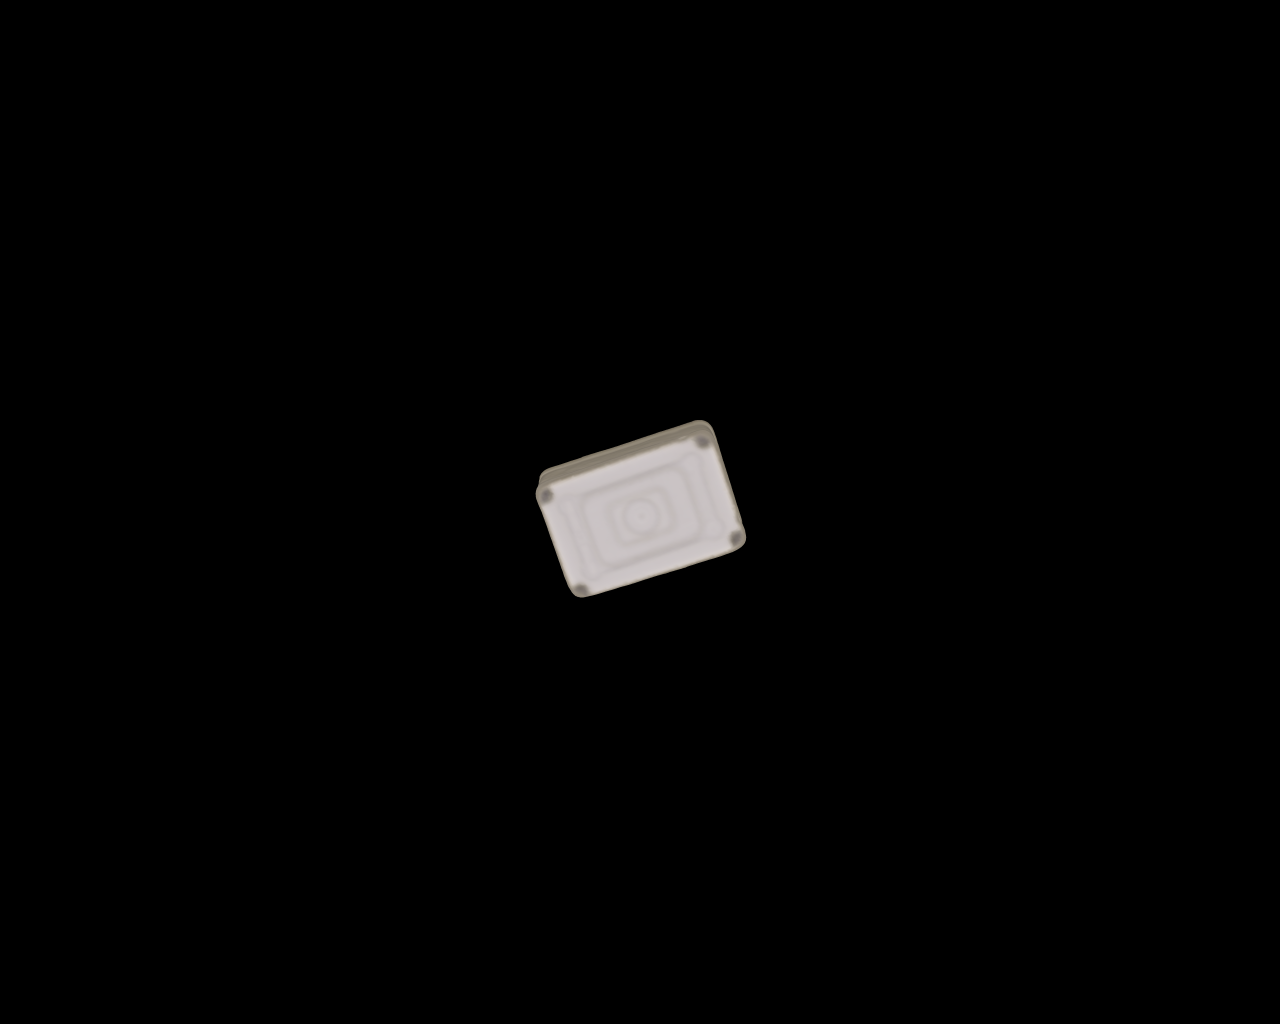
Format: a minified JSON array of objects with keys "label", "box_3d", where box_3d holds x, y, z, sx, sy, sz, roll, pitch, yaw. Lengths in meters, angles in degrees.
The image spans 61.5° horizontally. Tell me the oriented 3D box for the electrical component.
[{"label":"electrical component","box_3d":[0.001,-0.003,0.650,0.113,0.078,0.057,-18,11,4]}]
